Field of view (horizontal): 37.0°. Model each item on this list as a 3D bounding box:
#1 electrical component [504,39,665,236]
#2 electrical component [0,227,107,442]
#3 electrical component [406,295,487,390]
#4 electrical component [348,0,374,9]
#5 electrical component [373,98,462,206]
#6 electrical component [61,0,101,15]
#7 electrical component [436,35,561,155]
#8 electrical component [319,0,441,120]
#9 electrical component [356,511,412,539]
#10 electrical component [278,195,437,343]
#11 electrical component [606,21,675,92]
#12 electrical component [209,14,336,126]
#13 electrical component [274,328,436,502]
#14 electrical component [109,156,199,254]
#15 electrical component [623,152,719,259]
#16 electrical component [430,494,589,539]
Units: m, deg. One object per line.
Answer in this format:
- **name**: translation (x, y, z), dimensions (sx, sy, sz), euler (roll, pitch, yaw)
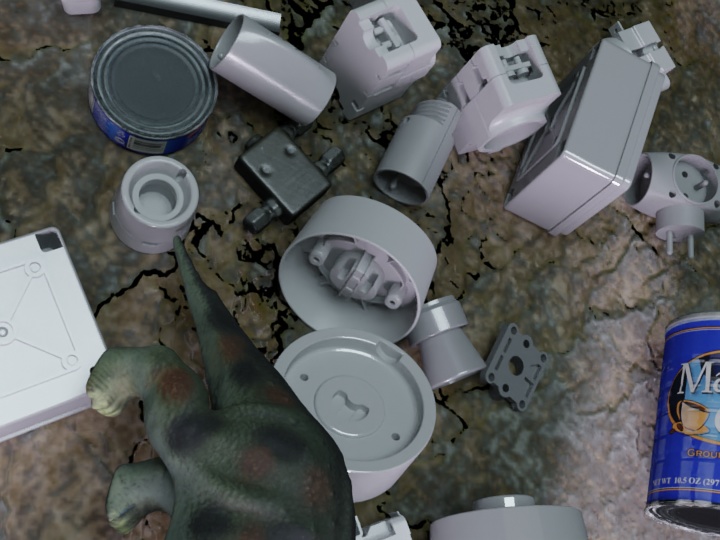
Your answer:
- **electrical component**: translation (0.164, -0.095, 0.797), dimensions (0.056, 0.108, 0.108), euler (26, 67, -7)
- **electrical component**: translation (-0.217, 0.044, 0.650), dimensions (0.109, 0.056, 0.108), euler (-20, 81, -24)
- **electrical component**: translation (0.057, 0.051, 0.749), dimensions (0.045, 0.045, 0.055), euler (-18, 79, -23)
- **electrical component**: translation (0.023, -0.226, 0.804), dimensions (0.043, 0.081, 0.043), euler (6, 72, -17)
- **electrical component**: translation (0.046, -0.092, 0.791), dimensions (0.043, 0.043, 0.081), euler (29, 66, -8)
- **electrical component**: translation (-0.196, -0.224, 0.735), dimensions (0.058, 0.057, 0.078), euler (-5, 75, -7)
- **electrical component**: translation (0.102, -0.124, 0.794), dimensions (0.050, 0.089, 0.055), euler (-17, 80, -23)
- **electrical component**: translation (0.016, -0.155, 0.775), dimensions (0.056, 0.089, 0.050), euler (-28, 84, -24)
- **electrical component**: translation (0.003, 0.188, 0.689), dimensions (0.064, 0.042, 0.081), euler (-16, 80, -27)
- **electrical component**: translation (0.000, 0.000, 0.719), dimensions (0.099, 0.099, 0.064), euler (32, 60, -7)
- **electrical component**: translation (0.216, -0.168, 0.873), dimensions (0.055, 0.048, 0.066), euler (-24, 82, -32)
- **electrical component**: translation (-0.065, -0.143, 0.754), dimensions (0.077, 0.079, 0.043), euler (29, 100, -25)
- **electrical component**: translation (-0.011, 0.098, 0.696), dimensions (0.108, 0.060, 0.108), euler (10, 48, -11)
- **electrical component**: translation (-0.135, -0.044, 0.711), dimensions (0.055, 0.047, 0.055), euler (6, 72, -17)
- **electrical component**: translation (0.252, -0.048, 0.848), dimensions (0.077, 0.044, 0.079), euler (10, 71, -16)
- **electrical component**: translation (0.095, 0.178, 0.691), dimensions (0.108, 0.108, 0.060), euler (4, 66, -18)
